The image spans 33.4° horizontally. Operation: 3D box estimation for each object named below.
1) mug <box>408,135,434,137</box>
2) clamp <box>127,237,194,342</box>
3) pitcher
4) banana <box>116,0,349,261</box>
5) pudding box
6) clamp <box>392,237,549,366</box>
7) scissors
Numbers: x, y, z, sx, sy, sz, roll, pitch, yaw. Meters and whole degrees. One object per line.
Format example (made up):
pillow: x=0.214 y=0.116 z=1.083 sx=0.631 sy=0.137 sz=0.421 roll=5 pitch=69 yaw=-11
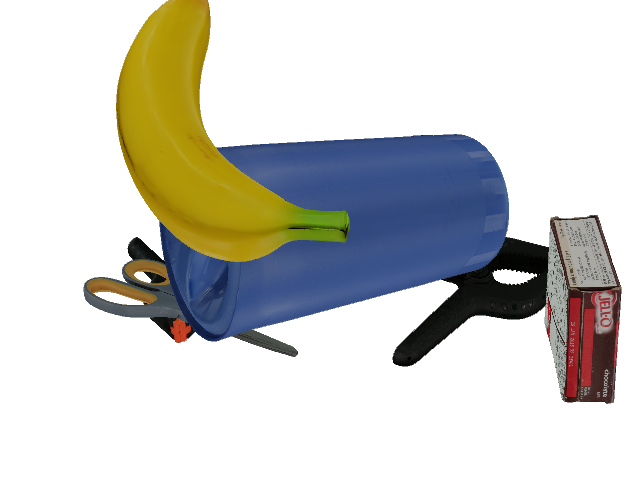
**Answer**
mug: x=0.145 y=-0.072 z=1.218 sx=0.117 sy=0.081 sz=0.093 roll=-10 pitch=22 yaw=-38
clamp: x=-0.140 y=0.043 z=1.152 sx=0.120 sy=0.039 sz=0.171 roll=-14 pitch=39 yaw=-7
pitcher: x=0.008 y=-0.011 z=0.787 sx=0.242 sy=0.145 sz=0.149 roll=-9 pitch=35 yaw=-29
banana: x=-0.055 y=-0.050 z=0.470 sx=0.069 sy=0.037 sz=0.198 roll=-13 pitch=45 yaw=-18
pudding box: x=0.181 y=0.045 z=0.741 sx=0.039 sy=0.090 sz=0.113 roll=-1 pitch=26 yaw=4
clamp: x=0.142 y=0.046 z=0.999 sx=0.210 sy=0.164 sz=0.036 roll=-2 pitch=-44 yaw=-6
scissors: x=-0.109 y=0.056 z=0.948 sx=0.202 sy=0.016 sz=0.096 roll=12 pitch=29 yaw=7
